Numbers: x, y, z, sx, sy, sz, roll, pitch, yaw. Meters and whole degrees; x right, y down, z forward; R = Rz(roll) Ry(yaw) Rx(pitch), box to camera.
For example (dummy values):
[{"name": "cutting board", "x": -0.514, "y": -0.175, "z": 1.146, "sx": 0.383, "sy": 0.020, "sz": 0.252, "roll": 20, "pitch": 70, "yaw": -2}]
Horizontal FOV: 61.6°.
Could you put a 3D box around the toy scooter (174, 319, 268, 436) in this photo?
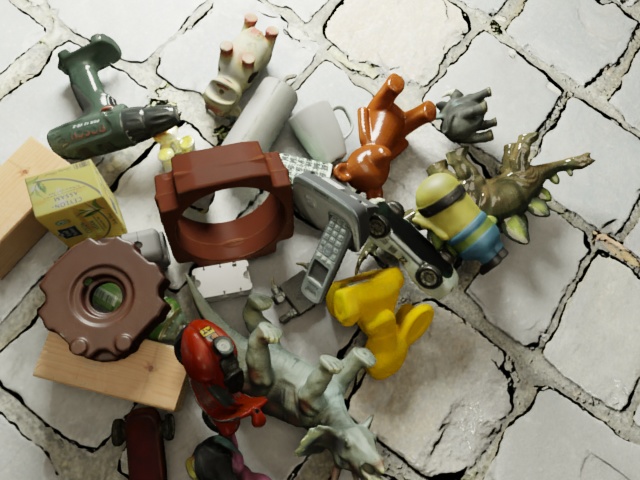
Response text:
[{"name": "toy scooter", "x": -0.131, "y": 0.199, "z": 0.748, "sx": 0.075, "sy": 0.135, "sz": 0.183, "roll": -25, "pitch": 107, "yaw": -39}]

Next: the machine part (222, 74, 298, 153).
[{"name": "machine part", "x": -0.110, "y": -0.205, "z": 0.963, "sx": 0.079, "sy": 0.079, "sz": 0.243, "roll": 26, "pitch": 72, "yaw": 1}]

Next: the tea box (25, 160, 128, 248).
[{"name": "tea box", "x": -0.371, "y": -0.049, "z": 0.834, "sx": 0.098, "sy": 0.169, "sz": 0.068, "roll": -21, "pitch": 77, "yaw": -11}]

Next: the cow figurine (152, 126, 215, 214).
[{"name": "cow figurine", "x": -0.232, "y": -0.126, "z": 0.925, "sx": 0.068, "sy": 0.098, "sz": 0.167, "roll": -27, "pitch": 60, "yaw": -9}]

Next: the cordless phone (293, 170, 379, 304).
[{"name": "cordless phone", "x": -0.003, "y": -0.003, "z": 0.860, "sx": 0.147, "sy": 0.088, "sz": 0.184, "roll": 35, "pitch": 109, "yaw": 32}]

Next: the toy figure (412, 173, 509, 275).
[{"name": "toy figure", "x": 0.230, "y": -0.031, "z": 0.870, "sx": 0.180, "sy": 0.089, "sz": 0.082, "roll": 46, "pitch": 37, "yaw": 7}]

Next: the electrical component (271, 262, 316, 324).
[{"name": "electrical component", "x": -0.037, "y": 0.084, "z": 0.903, "sx": 0.102, "sy": 0.045, "sz": 0.078, "roll": -28, "pitch": 78, "yaw": -14}]

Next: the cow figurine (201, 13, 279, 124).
[{"name": "cow figurine", "x": -0.152, "y": -0.302, "z": 0.975, "sx": 0.085, "sy": 0.127, "sz": 0.195, "roll": 26, "pitch": 58, "yaw": 0}]

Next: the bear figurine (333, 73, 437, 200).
[{"name": "bear figurine", "x": 0.110, "y": -0.172, "z": 0.944, "sx": 0.120, "sy": 0.132, "sz": 0.196, "roll": 35, "pitch": 54, "yaw": -17}]

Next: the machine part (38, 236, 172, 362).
[{"name": "machine part", "x": -0.305, "y": 0.081, "z": 0.766, "sx": 0.179, "sy": 0.056, "sz": 0.179, "roll": 2, "pitch": 75, "yaw": -7}]

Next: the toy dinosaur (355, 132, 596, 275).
[{"name": "toy dinosaur", "x": 0.270, "y": -0.064, "z": 0.959, "sx": 0.472, "sy": 0.105, "sz": 0.198, "roll": -16, "pitch": 80, "yaw": -1}]

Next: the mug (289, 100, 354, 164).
[{"name": "mug", "x": 0.012, "y": -0.192, "z": 0.979, "sx": 0.109, "sy": 0.081, "sz": 0.107, "roll": -25, "pitch": 90, "yaw": -20}]

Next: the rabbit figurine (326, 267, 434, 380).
[{"name": "rabbit figurine", "x": 0.099, "y": 0.138, "z": 0.886, "sx": 0.162, "sy": 0.122, "sz": 0.173, "roll": -14, "pitch": 90, "yaw": -21}]

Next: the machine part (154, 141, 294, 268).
[{"name": "machine part", "x": -0.146, "y": -0.052, "z": 0.844, "sx": 0.201, "sy": 0.200, "sz": 0.087, "roll": -15, "pitch": 55, "yaw": -11}]

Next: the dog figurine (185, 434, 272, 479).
[{"name": "dog figurine", "x": -0.106, "y": 0.380, "z": 0.783, "sx": 0.108, "sy": 0.191, "sz": 0.219, "roll": -40, "pitch": 48, "yaw": -13}]

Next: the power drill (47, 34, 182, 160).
[{"name": "power drill", "x": -0.361, "y": -0.245, "z": 0.924, "sx": 0.232, "sy": 0.086, "sz": 0.207, "roll": -21, "pitch": 78, "yaw": 6}]

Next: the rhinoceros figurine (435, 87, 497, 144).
[{"name": "rhinoceros figurine", "x": 0.262, "y": -0.225, "z": 0.977, "sx": 0.112, "sy": 0.190, "sz": 0.073, "roll": -13, "pitch": 116, "yaw": 21}]

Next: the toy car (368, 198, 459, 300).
[{"name": "toy car", "x": 0.145, "y": 0.010, "z": 0.883, "sx": 0.202, "sy": 0.056, "sz": 0.073, "roll": 44, "pitch": 43, "yaw": 5}]

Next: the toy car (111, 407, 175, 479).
[{"name": "toy car", "x": -0.252, "y": 0.347, "z": 0.788, "sx": 0.089, "sy": 0.053, "sz": 0.202, "roll": -7, "pitch": 86, "yaw": -7}]

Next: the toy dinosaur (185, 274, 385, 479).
[{"name": "toy dinosaur", "x": -0.059, "y": 0.215, "z": 0.821, "sx": 0.405, "sy": 0.131, "sz": 0.192, "roll": 29, "pitch": 107, "yaw": 17}]
